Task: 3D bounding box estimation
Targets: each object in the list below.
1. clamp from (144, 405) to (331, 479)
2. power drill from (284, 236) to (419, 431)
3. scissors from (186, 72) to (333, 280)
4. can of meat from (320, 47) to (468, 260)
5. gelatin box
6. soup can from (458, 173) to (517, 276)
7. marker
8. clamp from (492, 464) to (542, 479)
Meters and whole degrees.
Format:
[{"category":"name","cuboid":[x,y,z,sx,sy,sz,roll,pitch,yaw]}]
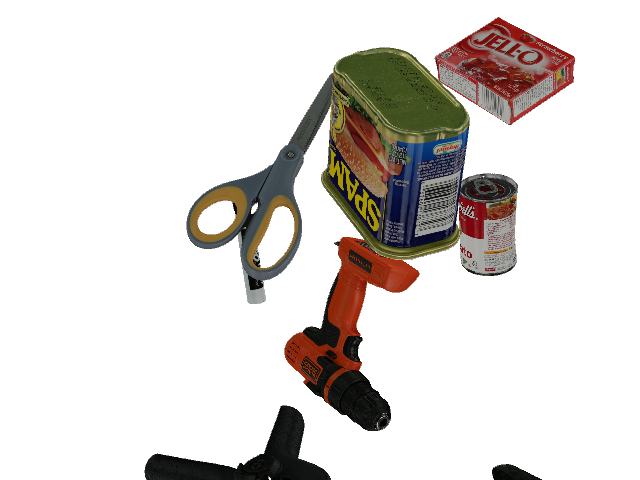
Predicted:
[{"category":"clamp","cuboid":[-0.051,0.164,0.707,0.120,0.039,0.172,-21,17,-10]},{"category":"power drill","cuboid":[0.043,0.104,1.227,0.057,0.188,0.185,12,16,-42]},{"category":"scissors","cuboid":[-0.043,-0.059,0.826,0.096,0.201,0.016,6,-32,6]},{"category":"can of meat","cuboid":[0.043,-0.053,0.623,0.057,0.084,0.102,-13,41,-20]},{"category":"gelatin box","cuboid":[0.150,-0.141,0.871,0.073,0.030,0.089,-33,49,-19]},{"category":"soup can","cuboid":[0.196,-0.018,1.247,0.068,0.102,0.068,-4,30,2]},{"category":"marker","cuboid":[-0.072,0.004,1.061,0.020,0.121,0.020,-7,16,2]},{"category":"clamp","cuboid":[0.218,0.243,0.830,0.210,0.036,0.164,0,33,26]}]
